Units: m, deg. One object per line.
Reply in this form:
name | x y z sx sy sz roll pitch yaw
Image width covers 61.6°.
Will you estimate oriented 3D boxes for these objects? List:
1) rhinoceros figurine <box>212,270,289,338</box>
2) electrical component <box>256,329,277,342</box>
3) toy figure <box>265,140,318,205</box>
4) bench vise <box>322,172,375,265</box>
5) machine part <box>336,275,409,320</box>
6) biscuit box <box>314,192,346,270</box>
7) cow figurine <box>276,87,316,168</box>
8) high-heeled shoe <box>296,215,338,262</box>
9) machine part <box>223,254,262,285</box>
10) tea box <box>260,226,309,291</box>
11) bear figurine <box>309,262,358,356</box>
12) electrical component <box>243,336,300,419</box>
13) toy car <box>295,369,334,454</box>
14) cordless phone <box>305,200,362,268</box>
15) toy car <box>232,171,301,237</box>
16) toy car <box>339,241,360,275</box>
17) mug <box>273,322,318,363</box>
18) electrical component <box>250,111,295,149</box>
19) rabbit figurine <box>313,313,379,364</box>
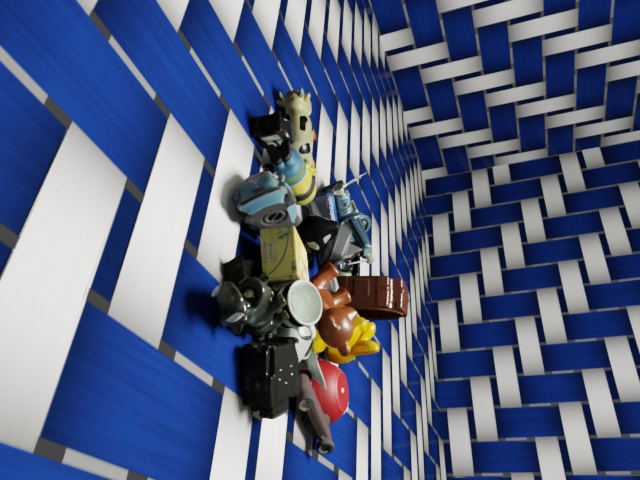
rhinoceros figurine | -0.117 0.108 0.883 0.073 0.112 0.190 56 -6 22
electrical component | -0.103 0.153 1.018 0.063 0.021 0.094 53 33 -54
toy figure | -0.064 -0.144 1.191 0.180 0.082 0.089 54 45 -64
bench vise | 0.089 -0.045 1.480 0.223 0.129 0.241 93 -24 -54
machine part | 0.126 0.155 1.402 0.201 0.201 0.087 47 43 -68
biscuit box | 0.017 -0.021 1.396 0.059 0.063 0.202 -21 101 -73
cow figurine | -0.057 -0.271 1.275 0.127 0.086 0.195 65 24 -55
high-heeled shoe | -0.002 -0.004 1.192 0.248 0.145 0.086 28 56 -70
machine part | -0.127 0.067 0.967 0.138 0.039 0.084 41 49 -65
tea box | -0.066 0.046 1.051 0.169 0.068 0.098 69 15 -69
bear figurine | 0.032 0.149 1.156 0.196 0.132 0.120 30 -29 59
electrical component | -0.084 0.242 0.951 0.115 0.058 0.134 1 88 -64
toy car | -0.016 0.364 1.128 0.089 0.053 0.201 -109 180 -61
cordless phone | 0.017 -0.027 1.295 0.146 0.089 0.184 124 -56 -72
toy car | -0.100 -0.077 1.021 0.161 0.109 0.103 59 9 -67
toy car | 0.087 0.062 1.580 0.202 0.056 0.073 -81 149 -46
mug | -0.053 0.200 1.068 0.109 0.081 0.107 64 35 -39
electrical component | -0.092 -0.226 1.152 0.119 0.075 0.047 23 61 -64
rabbit figurine | 0.058 0.235 1.300 0.122 0.162 0.173 -98 -176 -46
